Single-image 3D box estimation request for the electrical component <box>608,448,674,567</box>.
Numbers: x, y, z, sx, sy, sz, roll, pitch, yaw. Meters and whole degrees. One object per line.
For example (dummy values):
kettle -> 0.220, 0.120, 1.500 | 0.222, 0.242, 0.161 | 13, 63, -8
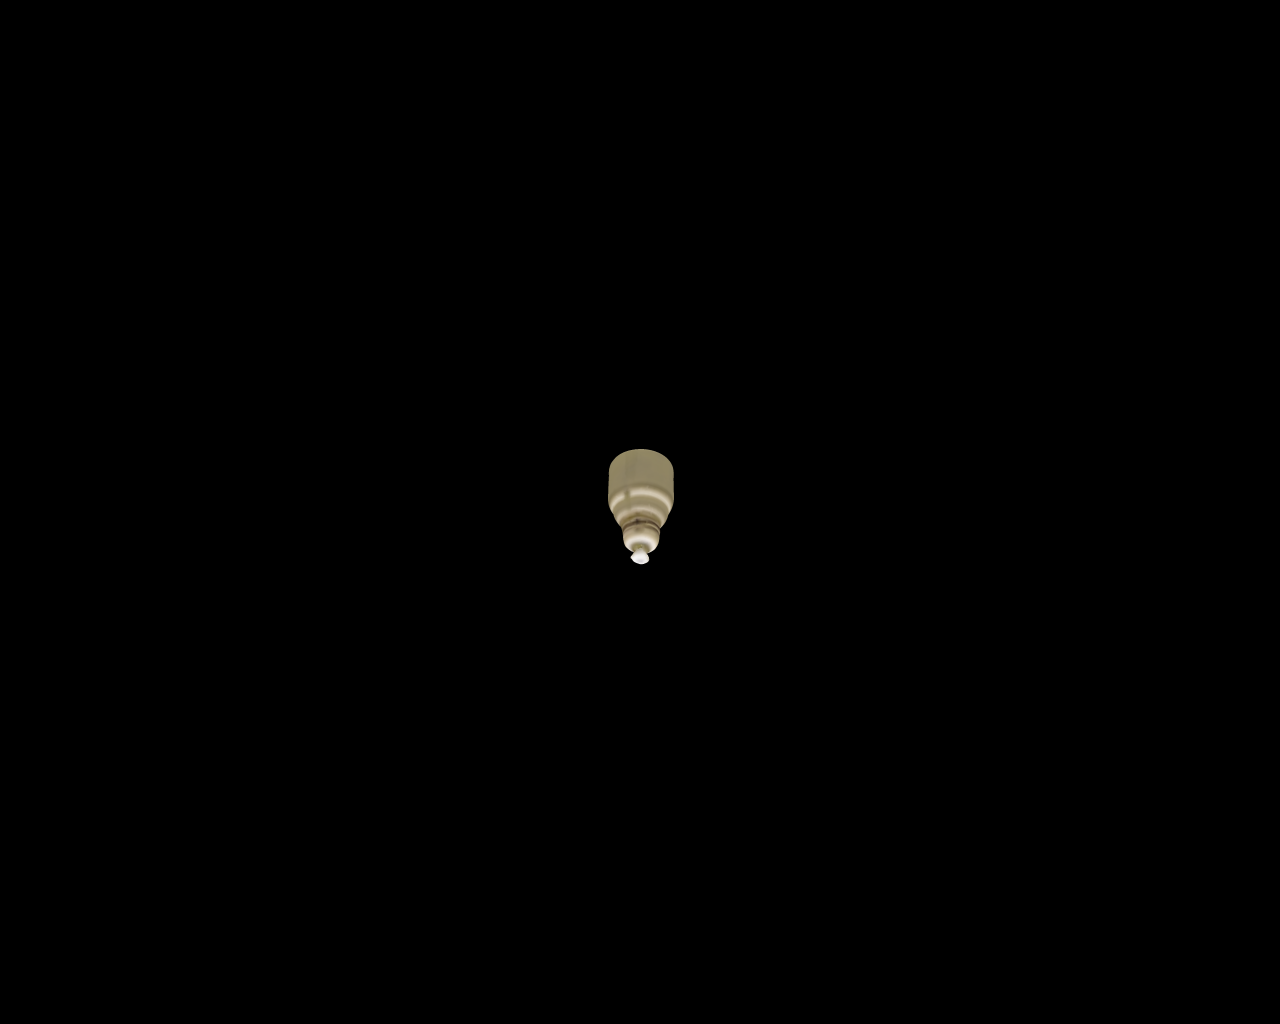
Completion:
electrical component -> 0.001, -0.003, 0.650 | 0.040, 0.078, 0.040 | 0, -37, 0
